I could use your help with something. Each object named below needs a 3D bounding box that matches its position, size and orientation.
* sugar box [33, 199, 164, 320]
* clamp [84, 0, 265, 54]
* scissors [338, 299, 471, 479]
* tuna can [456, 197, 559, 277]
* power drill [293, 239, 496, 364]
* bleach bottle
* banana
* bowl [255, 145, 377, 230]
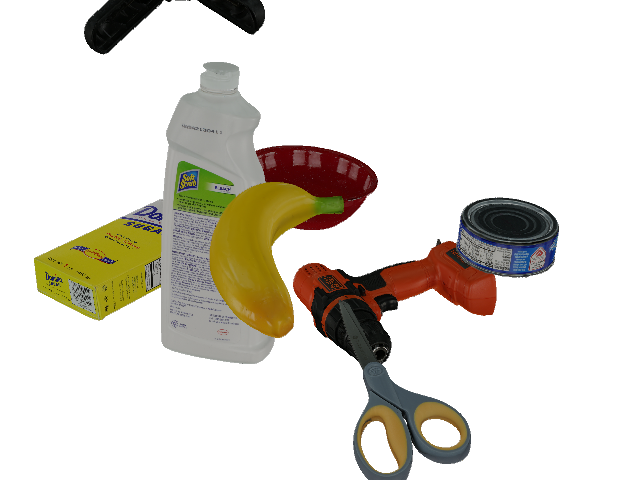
[{"bbox_3d":[-0.191,0.015,1.084,0.093,0.048,0.175,21,37,32],"label":"sugar box"},{"bbox_3d":[-0.094,-0.188,0.761,0.120,0.039,0.171,2,45,2],"label":"clamp"},{"bbox_3d":[0.063,0.111,0.835,0.096,0.016,0.201,-2,38,2],"label":"scissors"},{"bbox_3d":[0.162,-0.004,0.922,0.086,0.034,0.086,2,29,-1],"label":"tuna can"},{"bbox_3d":[0.083,0.061,1.101,0.187,0.057,0.185,-10,27,-20],"label":"power drill"},{"bbox_3d":[-0.082,-0.023,0.899,0.102,0.251,0.068,8,23,7],"label":"bleach bottle"},{"bbox_3d":[-0.033,0.001,0.651,0.070,0.037,0.197,2,24,10],"label":"banana"},{"bbox_3d":[-0.016,-0.056,1.245,0.162,0.055,0.162,6,27,-3],"label":"bowl"}]
